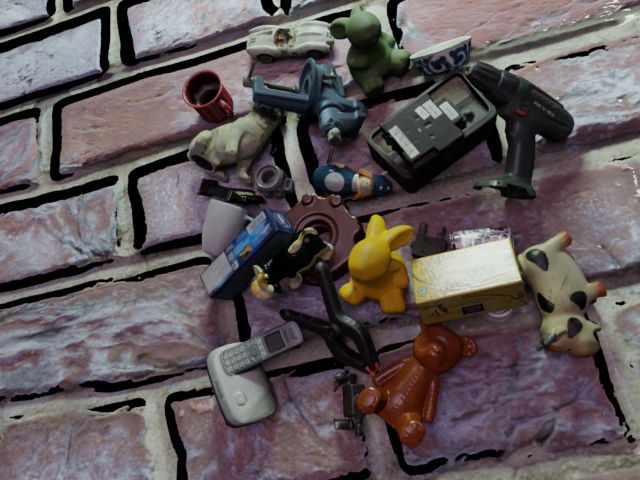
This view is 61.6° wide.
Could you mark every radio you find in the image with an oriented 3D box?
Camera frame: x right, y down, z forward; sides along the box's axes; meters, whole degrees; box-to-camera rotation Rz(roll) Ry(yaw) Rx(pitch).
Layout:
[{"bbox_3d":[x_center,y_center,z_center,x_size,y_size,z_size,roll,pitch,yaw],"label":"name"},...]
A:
[{"bbox_3d":[0.216,-0.204,1.025,0.229,0.073,0.131,-37,67,1],"label":"radio"}]

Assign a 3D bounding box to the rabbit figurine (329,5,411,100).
[{"bbox_3d":[0.097,-0.397,1.067,0.121,0.170,0.159,-32,68,3],"label":"rabbit figurine"}]

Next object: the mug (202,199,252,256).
[{"bbox_3d":[-0.183,-0.016,1.072,0.110,0.080,0.107,19,90,13],"label":"mug"}]

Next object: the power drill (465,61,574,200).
[{"bbox_3d":[0.330,-0.182,0.944,0.232,0.086,0.207,14,82,-20],"label":"power drill"}]

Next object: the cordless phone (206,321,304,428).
[{"bbox_3d":[-0.099,0.237,0.962,0.184,0.088,0.147,-26,67,1],"label":"cordless phone"}]

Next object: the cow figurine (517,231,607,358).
[{"bbox_3d":[0.389,0.098,0.875,0.127,0.085,0.195,-23,70,0],"label":"cow figurine"}]

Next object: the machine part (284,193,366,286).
[{"bbox_3d":[-0.002,-0.003,1.027,0.179,0.056,0.179,-4,73,14],"label":"machine part"}]

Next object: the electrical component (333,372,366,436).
[{"bbox_3d":[0.048,0.278,0.918,0.045,0.078,0.102,2,77,-9],"label":"electrical component"}]

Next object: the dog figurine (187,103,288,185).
[{"bbox_3d":[-0.176,-0.228,1.136,0.173,0.121,0.190,18,64,16],"label":"dog figurine"}]

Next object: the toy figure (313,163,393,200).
[{"bbox_3d":[0.064,-0.109,1.044,0.155,0.064,0.058,10,44,21],"label":"toy figure"}]

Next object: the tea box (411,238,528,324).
[{"bbox_3d":[0.242,0.069,0.886,0.170,0.068,0.098,-14,44,19],"label":"tea box"}]

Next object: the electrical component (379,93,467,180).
[{"bbox_3d":[0.192,-0.190,0.957,0.134,0.058,0.115,-33,70,1],"label":"electrical component"}]

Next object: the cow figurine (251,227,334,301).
[{"bbox_3d":[-0.060,0.045,0.949,0.167,0.098,0.068,-42,75,2],"label":"cow figurine"}]

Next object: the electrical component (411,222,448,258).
[{"bbox_3d":[0.198,0.015,0.986,0.063,0.021,0.094,12,77,18],"label":"electrical component"}]

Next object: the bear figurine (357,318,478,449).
[{"bbox_3d":[0.165,0.219,0.874,0.120,0.132,0.196,38,91,16],"label":"bear figurine"}]

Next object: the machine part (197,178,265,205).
[{"bbox_3d":[-0.186,-0.095,1.102,0.139,0.084,0.039,16,105,28],"label":"machine part"}]

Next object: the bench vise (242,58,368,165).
[{"bbox_3d":[-0.034,-0.275,1.068,0.241,0.129,0.223,7,63,-17],"label":"bench vise"}]

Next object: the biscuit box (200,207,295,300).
[{"bbox_3d":[-0.137,0.029,1.013,0.202,0.062,0.059,-44,60,20],"label":"biscuit box"}]

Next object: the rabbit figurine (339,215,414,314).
[{"bbox_3d":[0.103,0.042,0.922,0.122,0.173,0.162,23,84,24],"label":"rabbit figurine"}]

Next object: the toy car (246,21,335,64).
[{"bbox_3d":[-0.066,-0.438,1.186,0.202,0.056,0.073,1,73,16],"label":"toy car"}]
